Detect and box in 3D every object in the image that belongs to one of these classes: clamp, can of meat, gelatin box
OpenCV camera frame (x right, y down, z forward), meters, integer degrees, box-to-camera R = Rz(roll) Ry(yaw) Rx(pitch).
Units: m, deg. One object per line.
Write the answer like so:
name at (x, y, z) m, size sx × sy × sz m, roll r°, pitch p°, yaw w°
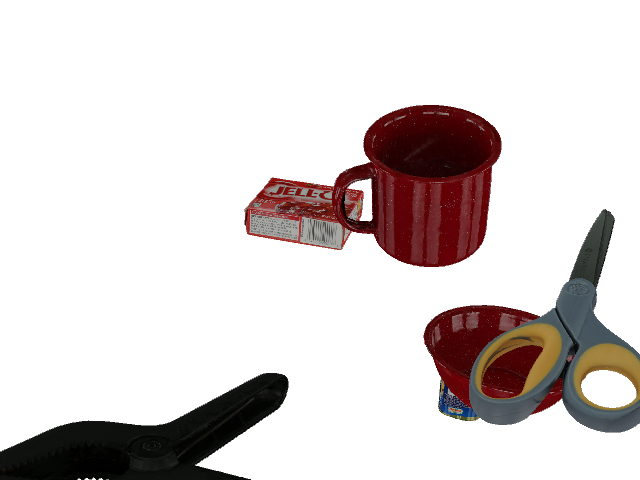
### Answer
clamp at (-0.089, 0.122, 0.586) m, size 0.209 × 0.036 × 0.165 m, roll -1°, pitch 21°, yaw -12°
can of meat at (0.175, 0.159, 1.296) m, size 0.057 × 0.084 × 0.102 m, roll 9°, pitch 21°, yaw 6°
gelatin box at (-0.014, -0.025, 0.938) m, size 0.089 × 0.030 × 0.073 m, roll 10°, pitch 26°, yaw 13°

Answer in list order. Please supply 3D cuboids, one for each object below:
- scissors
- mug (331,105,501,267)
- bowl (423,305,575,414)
scissors at (0.152, 0.040, 0.568) m, size 0.096 × 0.016 × 0.201 m, roll 18°, pitch 39°, yaw 34°
mug at (0.065, -0.033, 0.741) m, size 0.117 × 0.081 × 0.093 m, roll -12°, pitch 40°, yaw -11°
bowl at (0.179, 0.126, 1.049) m, size 0.162 × 0.055 × 0.162 m, roll 5°, pitch 26°, yaw -2°
